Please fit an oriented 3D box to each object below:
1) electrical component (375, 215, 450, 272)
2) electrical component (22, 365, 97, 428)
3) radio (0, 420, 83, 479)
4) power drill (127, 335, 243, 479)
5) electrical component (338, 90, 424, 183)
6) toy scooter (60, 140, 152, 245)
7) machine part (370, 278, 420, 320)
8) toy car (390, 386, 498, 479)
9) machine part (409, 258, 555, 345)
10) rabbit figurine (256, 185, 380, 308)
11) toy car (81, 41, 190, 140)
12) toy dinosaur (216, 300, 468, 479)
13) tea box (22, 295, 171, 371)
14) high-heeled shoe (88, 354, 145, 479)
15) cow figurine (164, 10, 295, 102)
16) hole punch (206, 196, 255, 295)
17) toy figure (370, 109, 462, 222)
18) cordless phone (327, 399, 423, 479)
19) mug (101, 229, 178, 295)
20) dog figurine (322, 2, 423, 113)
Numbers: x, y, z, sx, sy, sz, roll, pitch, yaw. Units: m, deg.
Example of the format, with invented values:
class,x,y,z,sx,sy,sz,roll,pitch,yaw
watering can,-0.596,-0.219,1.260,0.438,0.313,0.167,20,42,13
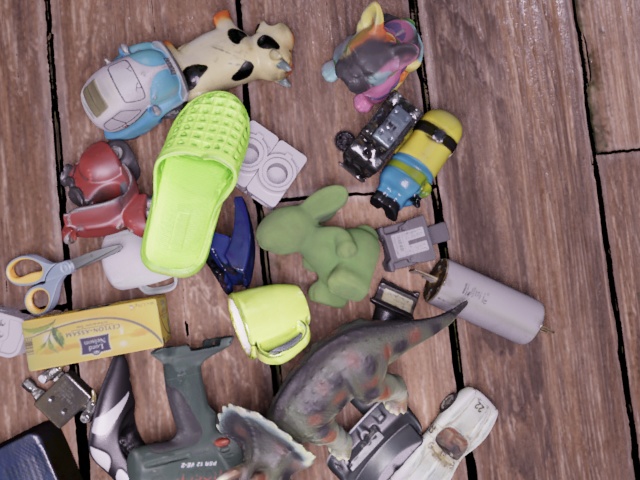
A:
class,x,y,z,sx,sy,sz,roll,pitch,yaw
electrical component,0.150,0.002,0.832,0.119,0.048,0.074,-12,88,-7
electrical component,-0.354,0.215,0.745,0.078,0.045,0.102,-39,92,-10
radio,-0.383,0.376,0.717,0.131,0.073,0.229,-23,88,-8
power drill,-0.150,0.239,0.746,0.232,0.086,0.207,-2,86,-33
electrical component,0.088,-0.151,0.790,0.058,0.134,0.115,37,84,-4
toy scooter,-0.294,-0.057,0.724,0.135,0.075,0.184,-28,60,-23
machine part,0.100,0.133,0.821,0.084,0.039,0.139,22,81,-14
toy car,0.185,0.311,0.810,0.073,0.056,0.202,43,81,-3
machine part,0.250,0.094,0.823,0.243,0.079,0.079,25,83,-6
rabbit figurine,-0.002,-0.002,0.770,0.170,0.121,0.159,27,74,-11
toy car,-0.270,-0.199,0.735,0.162,0.103,0.109,-24,92,26
toy dinosaur,0.022,0.181,0.688,0.405,0.192,0.131,-47,55,-6
tea box,-0.298,0.123,0.734,0.170,0.098,0.068,-8,88,-11
high-heeled shoe,-0.236,0.285,0.741,0.145,0.086,0.248,7,91,-9
cow figurine,-0.124,-0.264,0.792,0.195,0.085,0.127,-31,85,-11
hole punch,-0.124,0.010,0.754,0.092,0.142,0.116,-27,79,-13
toy figure,0.150,-0.116,0.818,0.082,0.089,0.180,40,79,-10
cordless phone,0.047,0.264,0.793,0.146,0.088,0.184,-44,82,-7
mug,-0.231,0.031,0.750,0.107,0.081,0.109,-11,120,9
dog figurine,0.091,-0.269,0.757,0.191,0.219,0.108,-42,96,-8
